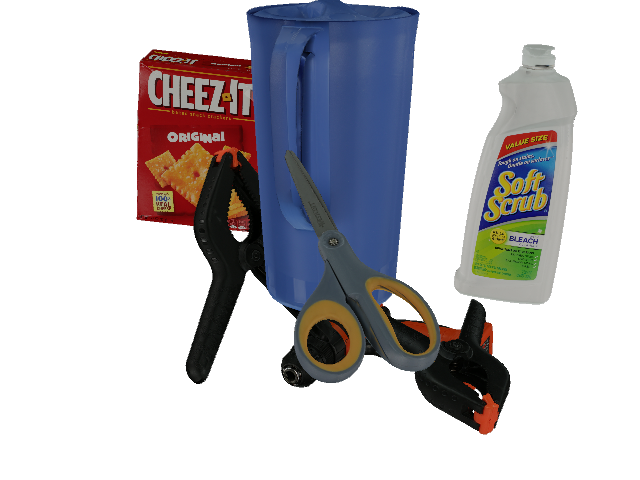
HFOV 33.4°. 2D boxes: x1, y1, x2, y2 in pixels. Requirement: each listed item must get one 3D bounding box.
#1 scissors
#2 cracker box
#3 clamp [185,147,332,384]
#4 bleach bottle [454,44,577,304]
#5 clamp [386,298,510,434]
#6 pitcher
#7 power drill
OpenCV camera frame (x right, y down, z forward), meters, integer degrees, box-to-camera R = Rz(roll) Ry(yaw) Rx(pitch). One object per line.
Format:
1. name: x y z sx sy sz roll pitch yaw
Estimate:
1. scissors: -0.004 0.017 0.683 0.096 0.016 0.202 -27 53 -21
2. cracker box: -0.147 -0.124 1.359 0.164 0.214 0.072 7 24 5
3. clamp: -0.061 0.019 0.997 0.164 0.210 0.036 -5 -1 -40
4. bleach bottle: 0.194 -0.066 1.052 0.103 0.251 0.068 8 20 15
5. clamp: 0.120 0.100 0.919 0.120 0.039 0.172 -13 36 -21
6. pitcher: 0.005 -0.066 0.849 0.149 0.243 0.145 -9 20 -25
7. power drill: 0.072 0.115 1.110 0.188 0.057 0.184 11 27 26
